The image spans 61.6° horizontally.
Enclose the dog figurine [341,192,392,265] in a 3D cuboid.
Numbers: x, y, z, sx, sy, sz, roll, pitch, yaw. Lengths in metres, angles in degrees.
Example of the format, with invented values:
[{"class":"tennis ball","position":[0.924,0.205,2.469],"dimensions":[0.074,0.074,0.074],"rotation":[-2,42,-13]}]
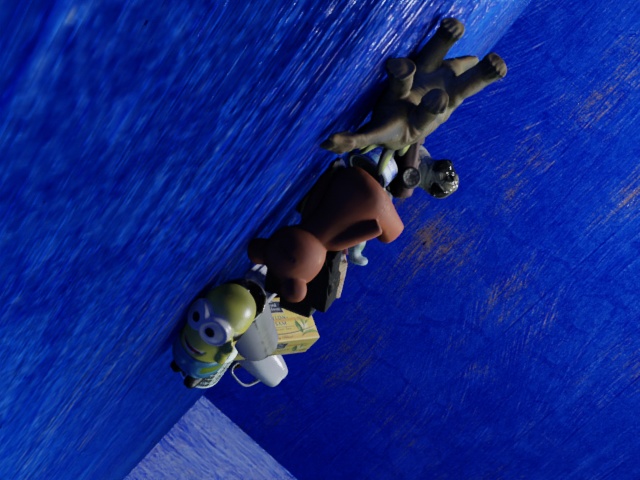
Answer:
[{"class":"dog figurine","position":[0.061,-0.064,1.216],"dimensions":[0.108,0.192,0.219],"rotation":[-122,-138,-75]}]

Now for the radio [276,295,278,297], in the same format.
[{"class":"radio","position":[-0.142,0.159,1.247],"dimensions":[0.229,0.073,0.131],"rotation":[-48,176,-31]}]

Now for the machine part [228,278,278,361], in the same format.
[{"class":"machine part","position":[-0.113,0.130,0.849],"dimensions":[0.079,0.079,0.243],"rotation":[-48,158,-21]}]

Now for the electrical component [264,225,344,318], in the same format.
[{"class":"electrical component","position":[-0.026,0.057,0.874],"dimensions":[0.058,0.115,0.134],"rotation":[-39,143,-58]}]

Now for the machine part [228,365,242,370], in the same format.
[{"class":"machine part","position":[-0.181,0.236,1.393],"dimensions":[0.201,0.087,0.201],"rotation":[-48,180,-30]}]

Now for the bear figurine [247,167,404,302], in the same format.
[{"class":"bear figurine","position":[0.009,-0.004,0.738],"dimensions":[0.196,0.120,0.131],"rotation":[-47,158,-4]}]

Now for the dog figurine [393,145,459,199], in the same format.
[{"class":"dog figurine","position":[0.196,-0.156,1.120],"dimensions":[0.121,0.190,0.172],"rotation":[-50,178,19]}]

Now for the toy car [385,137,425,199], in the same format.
[{"class":"toy car","position":[0.161,-0.173,0.965],"dimensions":[0.089,0.053,0.202],"rotation":[158,-58,-78]}]

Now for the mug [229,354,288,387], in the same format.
[{"class":"mug","position":[-0.124,0.256,1.104],"dimensions":[0.109,0.107,0.081],"rotation":[-46,-171,-29]}]

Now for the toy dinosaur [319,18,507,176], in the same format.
[{"class":"toy dinosaur","position":[0.148,-0.203,0.752],"dimensions":[0.471,0.105,0.198],"rotation":[-35,176,-38]}]

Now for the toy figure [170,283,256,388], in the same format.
[{"class":"toy figure","position":[-0.149,0.128,0.729],"dimensions":[0.180,0.082,0.089],"rotation":[-58,-177,42]}]

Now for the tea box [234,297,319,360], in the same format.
[{"class":"tea box","position":[-0.098,0.168,1.033],"dimensions":[0.169,0.098,0.068],"rotation":[-2,145,-34]}]

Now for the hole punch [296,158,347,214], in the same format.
[{"class":"hole punch","position":[0.033,-0.067,0.880],"dimensions":[0.115,0.092,0.142],"rotation":[-54,173,6]}]
